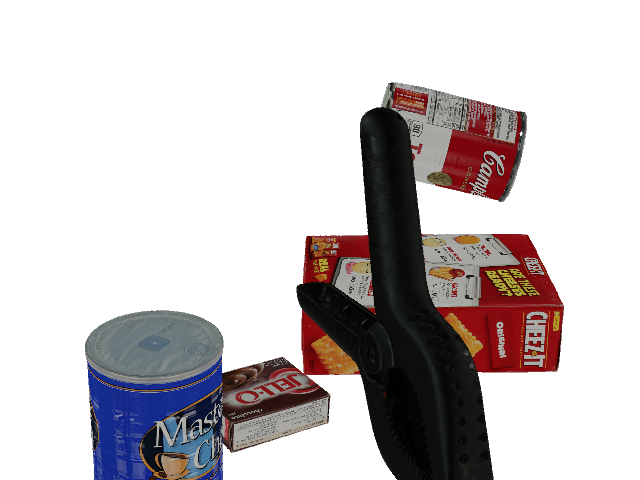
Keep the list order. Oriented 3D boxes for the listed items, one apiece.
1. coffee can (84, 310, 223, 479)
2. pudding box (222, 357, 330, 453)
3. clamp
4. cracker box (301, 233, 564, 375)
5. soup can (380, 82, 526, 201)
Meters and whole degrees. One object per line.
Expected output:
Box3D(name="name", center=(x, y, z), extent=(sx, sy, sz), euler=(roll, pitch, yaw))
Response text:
Box3D(name="coffee can", center=(-0.126, 0.139, 0.823), extent=(0.103, 0.140, 0.103), euler=(2, 23, -1))
Box3D(name="pudding box", center=(-0.060, 0.159, 1.047), extent=(0.113, 0.039, 0.090), euler=(-14, 25, -30))
Box3D(name="clamp", center=(0.042, 0.047, 0.548), extent=(0.036, 0.165, 0.210), euler=(-6, 47, -21))
Box3D(name="cracker box", center=(0.091, 0.054, 0.946), extent=(0.213, 0.072, 0.164), euler=(0, 22, 0))
Box3D(name="soup can", center=(0.092, -0.073, 0.781), extent=(0.102, 0.068, 0.068), euler=(13, 0, -1))
